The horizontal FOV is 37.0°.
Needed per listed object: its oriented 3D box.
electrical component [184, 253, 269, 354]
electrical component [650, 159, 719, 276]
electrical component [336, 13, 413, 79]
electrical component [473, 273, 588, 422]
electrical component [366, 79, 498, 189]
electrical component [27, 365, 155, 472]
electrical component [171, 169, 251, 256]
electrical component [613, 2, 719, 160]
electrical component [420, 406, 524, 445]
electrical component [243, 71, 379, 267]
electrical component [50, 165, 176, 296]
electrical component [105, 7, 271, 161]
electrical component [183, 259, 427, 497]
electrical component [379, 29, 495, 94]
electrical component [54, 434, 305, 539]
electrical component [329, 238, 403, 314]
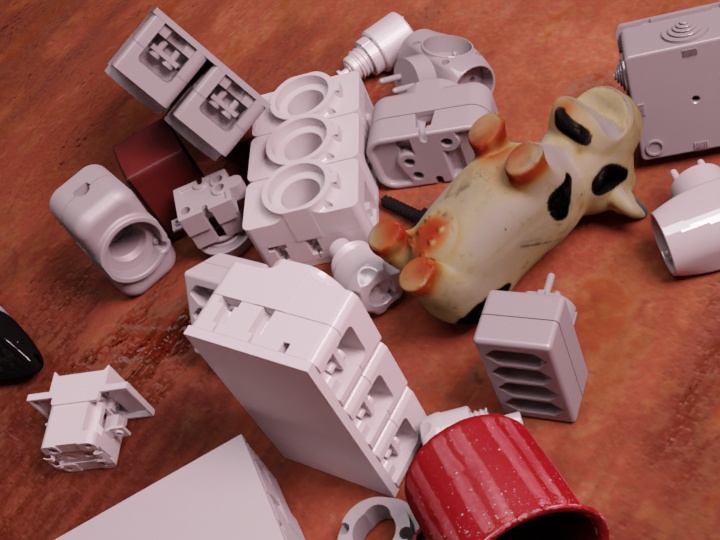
[{"bbox_3d":[-0.081,0.021,0.774,0.047,0.065,0.077,14,30,32],"label":"electrical component"},{"bbox_3d":[0.227,-0.042,0.700,0.077,0.043,0.079,-20,47,7],"label":"electrical component"},{"bbox_3d":[0.014,-0.186,0.919,0.078,0.040,0.040,-37,47,-8],"label":"electrical component"},{"bbox_3d":[0.110,0.038,0.657,0.047,0.083,0.075,5,54,27],"label":"electrical component"},{"bbox_3d":[0.057,-0.106,0.822,0.095,0.053,0.059,-7,50,19],"label":"electrical component"},{"bbox_3d":[-0.193,0.107,0.762,0.081,0.042,0.063,-9,51,18],"label":"electrical component"},{"bbox_3d":[-0.112,-0.041,0.841,0.066,0.055,0.048,-23,47,4],"label":"electrical component"},{"bbox_3d":[0.227,-0.128,0.736,0.100,0.099,0.048,-10,36,16],"label":"electrical component"},{"bbox_3d":[0.069,0.099,0.657,0.061,0.035,0.035,-16,48,9],"label":"electrical component"},{"bbox_3d":[-0.036,-0.081,0.837,0.089,0.061,0.150,-12,48,14],"label":"electrical component"},{"bbox_3d":[-0.189,-0.028,0.836,0.054,0.095,0.059,-42,48,-13],"label":"electrical component"},{"bbox_3d":[-0.141,-0.151,0.859,0.060,0.105,0.186,-50,18,3],"label":"electrical component"},{"bbox_3d":[-0.025,0.064,0.648,0.089,0.150,0.061,13,60,32],"label":"electrical component"},{"bbox_3d":[0.054,-0.156,0.862,0.079,0.044,0.077,-19,41,-27],"label":"electrical component"},{"bbox_3d":[-0.111,0.182,0.647,0.150,0.061,0.089,-29,46,-2],"label":"electrical component"},{"bbox_3d":[0.000,0.000,0.766,0.043,0.043,0.062,-36,46,-8],"label":"electrical component"}]
